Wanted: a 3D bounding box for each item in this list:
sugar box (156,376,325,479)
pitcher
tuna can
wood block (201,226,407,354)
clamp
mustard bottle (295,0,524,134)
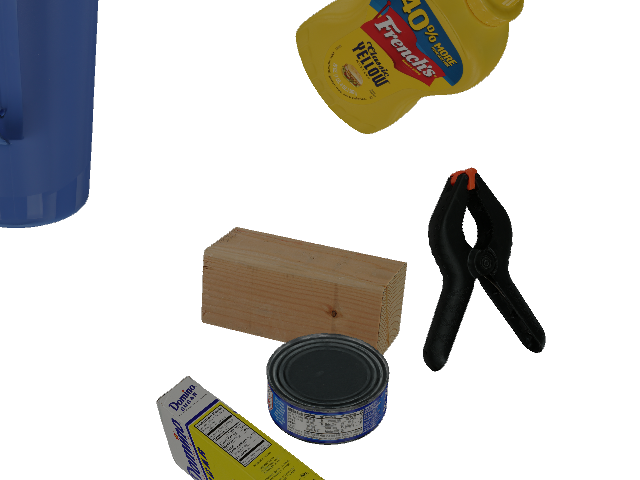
[{"bbox_3d":[-0.063,0.198,0.908,0.176,0.093,0.048,27,51,34],"label":"sugar box"},{"bbox_3d":[-0.230,-0.132,0.790,0.145,0.243,0.148,26,33,35],"label":"pitcher"},{"bbox_3d":[0.005,0.103,0.748,0.086,0.034,0.086,0,31,0],"label":"tuna can"},{"bbox_3d":[-0.019,0.058,1.179,0.206,0.091,0.090,12,23,18],"label":"wood block"},{"bbox_3d":[0.124,0.028,0.904,0.120,0.171,0.039,-16,0,-33],"label":"clamp"},{"bbox_3d":[0.068,-0.140,0.713,0.058,0.096,0.192,-42,14,-35],"label":"mustard bottle"}]
